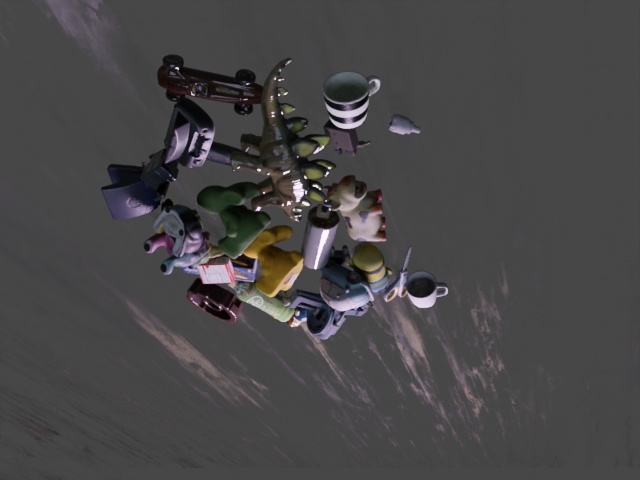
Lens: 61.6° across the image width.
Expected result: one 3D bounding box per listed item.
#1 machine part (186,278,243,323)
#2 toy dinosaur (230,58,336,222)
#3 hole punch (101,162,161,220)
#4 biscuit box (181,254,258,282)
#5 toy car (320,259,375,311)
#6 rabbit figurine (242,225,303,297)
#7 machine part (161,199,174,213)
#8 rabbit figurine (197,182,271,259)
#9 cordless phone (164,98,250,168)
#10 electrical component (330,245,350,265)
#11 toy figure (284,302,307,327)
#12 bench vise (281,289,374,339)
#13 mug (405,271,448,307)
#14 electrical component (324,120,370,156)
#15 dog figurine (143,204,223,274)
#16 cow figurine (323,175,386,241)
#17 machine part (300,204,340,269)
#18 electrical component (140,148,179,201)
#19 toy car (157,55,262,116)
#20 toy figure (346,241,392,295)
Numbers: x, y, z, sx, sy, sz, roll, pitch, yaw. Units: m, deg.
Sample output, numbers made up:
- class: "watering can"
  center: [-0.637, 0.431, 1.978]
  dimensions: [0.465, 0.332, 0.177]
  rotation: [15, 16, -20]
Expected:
- class: "machine part"
  center: [-0.308, 0.177, 1.576]
  dimensions: [0.179, 0.056, 0.179]
  rotation: [23, 154, 12]
- class: "toy dinosaur"
  center: [-0.074, -0.172, 1.102]
  dimensions: [0.199, 0.105, 0.470]
  rotation: [0, 148, 12]
- class: "hole punch"
  center: [-0.443, -0.110, 1.263]
  dimensions: [0.116, 0.092, 0.142]
  rotation: [2, 138, 1]
- class: "biscuit box"
  center: [-0.275, 0.062, 1.467]
  dimensions: [0.203, 0.063, 0.059]
  rotation: [6, 140, 2]
- class: "toy car"
  center: [0.054, 0.126, 1.389]
  dimensions: [0.162, 0.103, 0.109]
  rotation: [28, 157, 32]
- class: "rabbit figurine"
  center: [-0.133, 0.036, 1.359]
  dimensions: [0.173, 0.122, 0.162]
  rotation: [39, 124, 21]
- class: "machine part"
  center: [-0.385, -0.044, 1.353]
  dimensions: [0.039, 0.084, 0.139]
  rotation: [-4, 155, -23]
- class: "rabbit figurine"
  center: [-0.210, -0.064, 1.255]
  dimensions: [0.170, 0.121, 0.159]
  rotation: [43, 124, -6]
- class: "cordless phone"
  center: [-0.226, -0.206, 1.128]
  dimensions: [0.184, 0.089, 0.146]
  rotation: [11, 143, -22]
- class: "electrical component"
  center: [0.052, 0.047, 1.425]
  dimensions: [0.063, 0.021, 0.093]
  rotation: [0, 140, 9]
- class: "toy figure"
  center: [-0.064, 0.227, 1.638]
  dimensions: [0.064, 0.058, 0.154]
  rotation: [21, 139, -27]
- class: "bench vise"
  center: [0.011, 0.179, 1.495]
  dimensions: [0.240, 0.129, 0.223]
  rotation: [19, 128, -30]
- class: "mug"
  center: [0.292, 0.139, 1.464]
  dimensions: [0.110, 0.081, 0.107]
  rotation: [-11, 149, 9]
- class: "electrical component"
  center: [0.054, -0.214, 1.086]
  dimensions: [0.078, 0.045, 0.102]
  rotation: [17, 149, 37]
- class: "dog figurine"
  center: [-0.307, -0.003, 1.302]
  dimensions: [0.109, 0.219, 0.191]
  rotation: [40, 111, 17]
- class: "cow figurine"
  center: [0.081, -0.073, 1.227]
  dimensions: [0.127, 0.085, 0.194]
  rotation: [-8, 140, 10]
- class: "machine part"
  center: [-0.003, -0.004, 1.327]
  dimensions: [0.079, 0.079, 0.243]
  rotation: [9, 140, -2]
- class: "electrical component"
  center: [-0.352, -0.144, 1.178]
  dimensions: [0.075, 0.119, 0.047]
  rotation: [-18, 135, 32]
- class: "toy car"
  center: [-0.210, -0.291, 1.026]
  dimensions: [0.202, 0.053, 0.089]
  rotation: [12, 138, -4]
- class: "toy figure"
  center: [0.138, 0.076, 1.395]
  dimensions: [0.089, 0.082, 0.179]
  rotation: [21, 150, 37]
